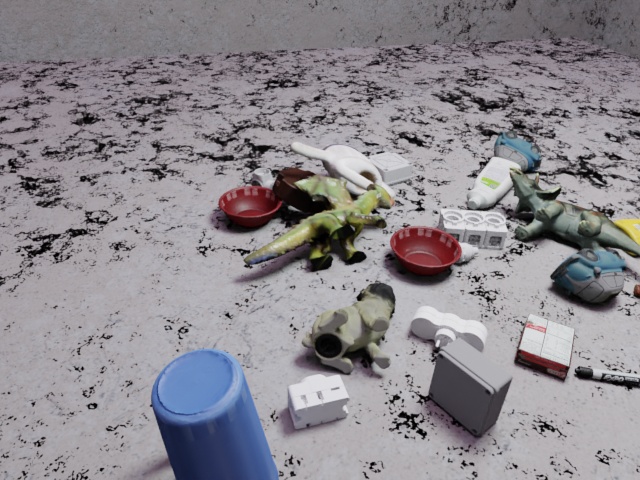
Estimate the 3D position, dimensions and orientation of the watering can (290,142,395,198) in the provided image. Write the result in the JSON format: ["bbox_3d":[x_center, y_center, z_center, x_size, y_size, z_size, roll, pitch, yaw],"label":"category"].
[{"bbox_3d":[0.055,-0.207,1.407,0.345,0.103,0.228,25,16,-24],"label":"watering can"}]

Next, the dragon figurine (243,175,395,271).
[{"bbox_3d":[0.004,-0.061,1.216,0.411,0.119,0.248,-7,44,-17],"label":"dragon figurine"}]
